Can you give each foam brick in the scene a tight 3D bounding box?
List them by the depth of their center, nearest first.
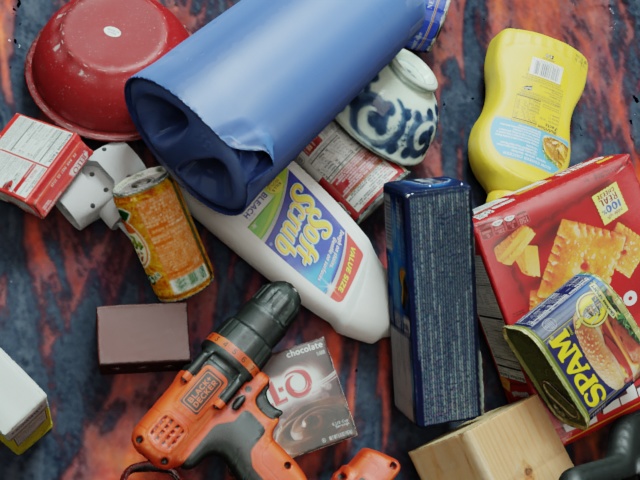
[{"bbox_3d":[-0.149,0.083,0.900,0.078,0.053,0.051,-2,76,-10],"label":"foam brick"}]

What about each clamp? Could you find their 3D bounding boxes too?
[{"bbox_3d":[0.261,0.207,0.881,0.171,0.039,0.120,-30,100,-44],"label":"clamp"}]

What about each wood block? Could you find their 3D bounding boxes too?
[{"bbox_3d":[0.172,0.246,0.883,0.090,0.090,0.206,-19,79,-36],"label":"wood block"}]

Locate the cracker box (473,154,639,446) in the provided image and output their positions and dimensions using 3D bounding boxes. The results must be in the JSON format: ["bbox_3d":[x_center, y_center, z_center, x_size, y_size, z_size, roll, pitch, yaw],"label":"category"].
[{"bbox_3d":[0.225,0.052,0.938,0.164,0.072,0.214,-23,96,-14],"label":"cracker box"}]

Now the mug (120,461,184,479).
[{"bbox_3d":[-0.133,0.234,0.850,0.081,0.093,0.117,5,58,-14],"label":"mug"}]

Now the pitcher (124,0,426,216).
[{"bbox_3d":[-0.035,-0.146,0.864,0.149,0.145,0.242,45,67,4],"label":"pitcher"}]

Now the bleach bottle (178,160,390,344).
[{"bbox_3d":[-0.006,0.001,0.943,0.251,0.068,0.102,39,73,-1],"label":"bleach bottle"}]

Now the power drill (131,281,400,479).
[{"bbox_3d":[-0.029,0.149,0.863,0.187,0.057,0.184,40,75,3],"label":"power drill"}]

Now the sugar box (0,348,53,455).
[{"bbox_3d":[-0.250,0.112,0.810,0.093,0.176,0.048,44,73,3],"label":"sugar box"}]

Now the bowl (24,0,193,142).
[{"bbox_3d":[-0.179,-0.167,0.938,0.162,0.055,0.162,3,60,-6],"label":"bowl"}]

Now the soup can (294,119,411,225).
[{"bbox_3d":[0.022,-0.073,0.962,0.102,0.068,0.068,45,73,4],"label":"soup can"}]

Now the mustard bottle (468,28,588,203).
[{"bbox_3d":[0.190,-0.097,1.002,0.096,0.058,0.191,18,73,-14],"label":"mustard bottle"}]

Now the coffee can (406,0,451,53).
[{"bbox_3d":[0.047,-0.241,0.992,0.140,0.103,0.103,14,74,-7],"label":"coffee can"}]

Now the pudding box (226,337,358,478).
[{"bbox_3d":[-0.036,0.143,0.912,0.113,0.039,0.090,-17,79,-13],"label":"pudding box"}]

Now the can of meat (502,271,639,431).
[{"bbox_3d":[0.212,0.088,0.869,0.084,0.057,0.102,-36,100,-14],"label":"can of meat"}]

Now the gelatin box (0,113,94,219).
[{"bbox_3d":[-0.247,-0.064,0.910,0.089,0.030,0.073,20,69,35],"label":"gelatin box"}]
